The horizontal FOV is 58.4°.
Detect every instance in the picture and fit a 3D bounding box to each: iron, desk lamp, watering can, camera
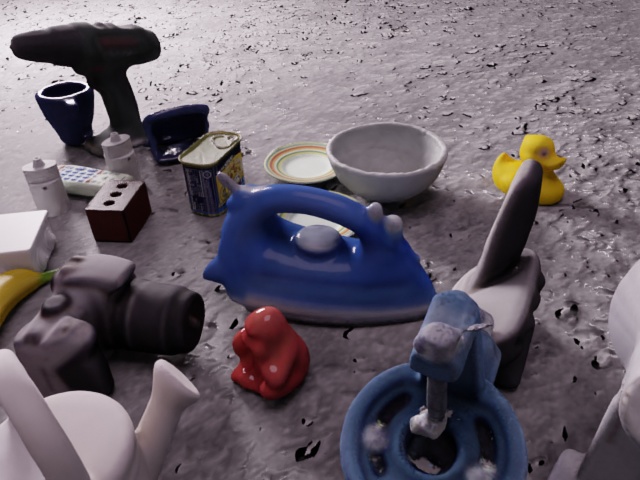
[{"bbox_3d":[0.006,0.002,0.608,0.257,0.141,0.119,7,37,13],"label":"iron"},{"bbox_3d":[0.222,0.121,0.368,0.117,0.214,0.204,23,43,31],"label":"desk lamp"},{"bbox_3d":[-0.163,0.143,0.374,0.100,0.194,0.173,16,39,23],"label":"watering can"},{"bbox_3d":[-0.192,0.076,0.551,0.136,0.101,0.143,6,36,11],"label":"camera"}]

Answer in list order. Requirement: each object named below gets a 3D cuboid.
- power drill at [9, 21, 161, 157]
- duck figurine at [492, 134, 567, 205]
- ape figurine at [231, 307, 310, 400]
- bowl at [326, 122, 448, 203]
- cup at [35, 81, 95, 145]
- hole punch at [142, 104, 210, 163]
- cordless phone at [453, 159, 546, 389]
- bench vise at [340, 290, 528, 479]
[{"bbox_3d":[-0.352,-0.247,0.919,0.075,0.209,0.230,25,44,33],"label":"power drill"},{"bbox_3d":[0.292,-0.106,0.793,0.078,0.086,0.104,-29,44,-33],"label":"duck figurine"},{"bbox_3d":[-0.047,0.098,0.520,0.076,0.092,0.077,-10,36,-10],"label":"ape figurine"},{"bbox_3d":[0.093,-0.100,0.804,0.167,0.075,0.167,-1,35,1],"label":"bowl"},{"bbox_3d":[-0.413,-0.204,0.960,0.092,0.095,0.117,-21,40,-24],"label":"cup"},{"bbox_3d":[-0.235,-0.187,0.929,0.109,0.091,0.100,-16,38,-19],"label":"hole punch"},{"bbox_3d":[0.161,0.029,0.526,0.094,0.185,0.148,11,38,18],"label":"cordless phone"},{"bbox_3d":[0.078,0.101,0.399,0.121,0.220,0.207,3,36,7],"label":"bench vise"}]
